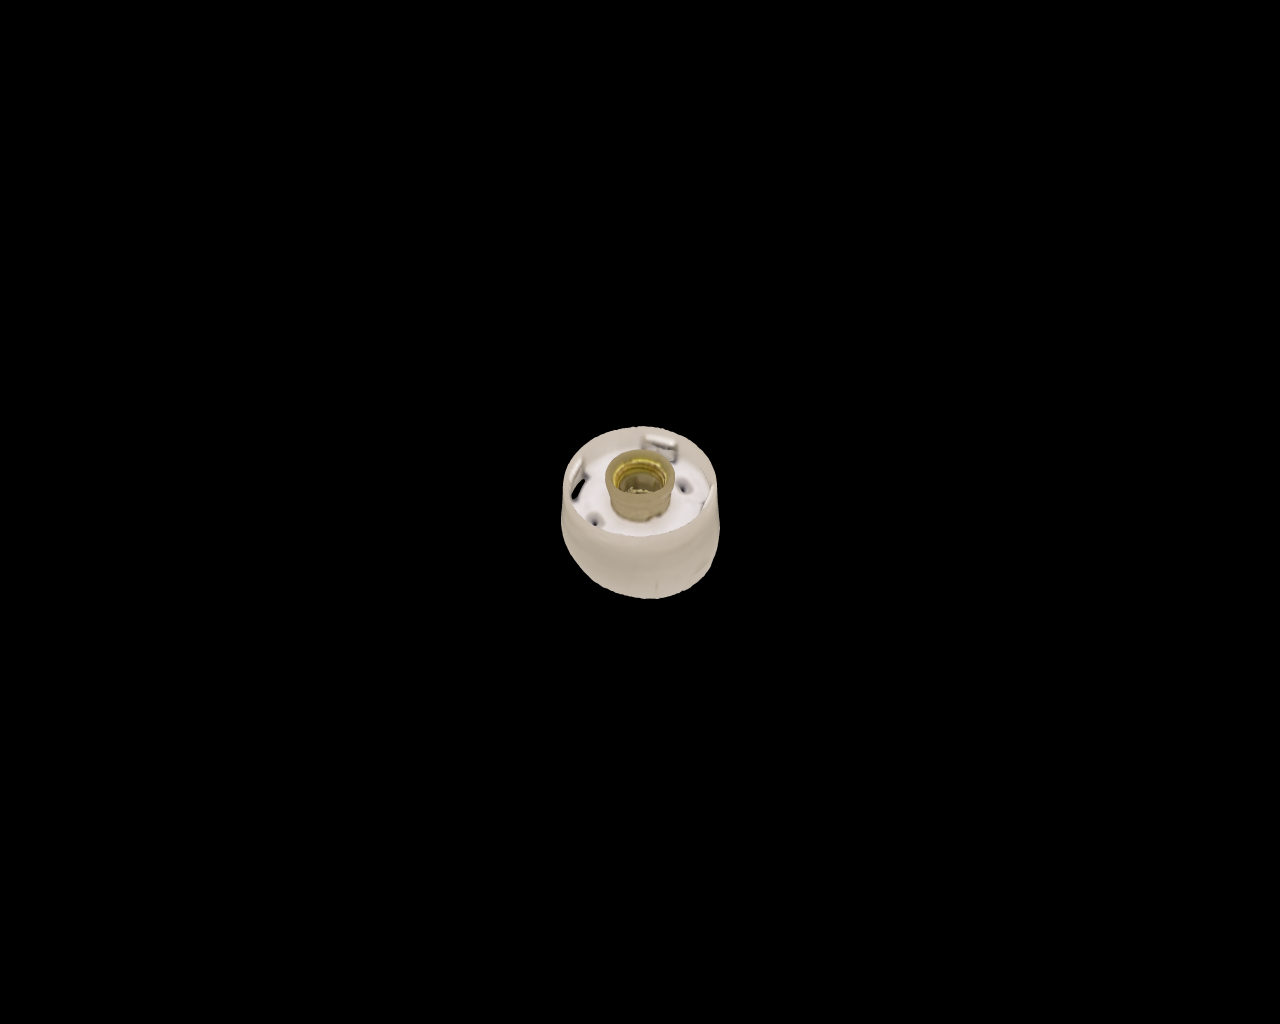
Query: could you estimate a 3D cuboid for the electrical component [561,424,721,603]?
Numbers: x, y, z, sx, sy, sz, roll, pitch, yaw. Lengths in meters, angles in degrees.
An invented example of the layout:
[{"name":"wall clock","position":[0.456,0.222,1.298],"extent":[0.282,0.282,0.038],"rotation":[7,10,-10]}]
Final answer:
[{"name":"electrical component","position":[0.001,-0.003,0.650],"extent":[0.099,0.099,0.064],"rotation":[0,-40,0]}]
